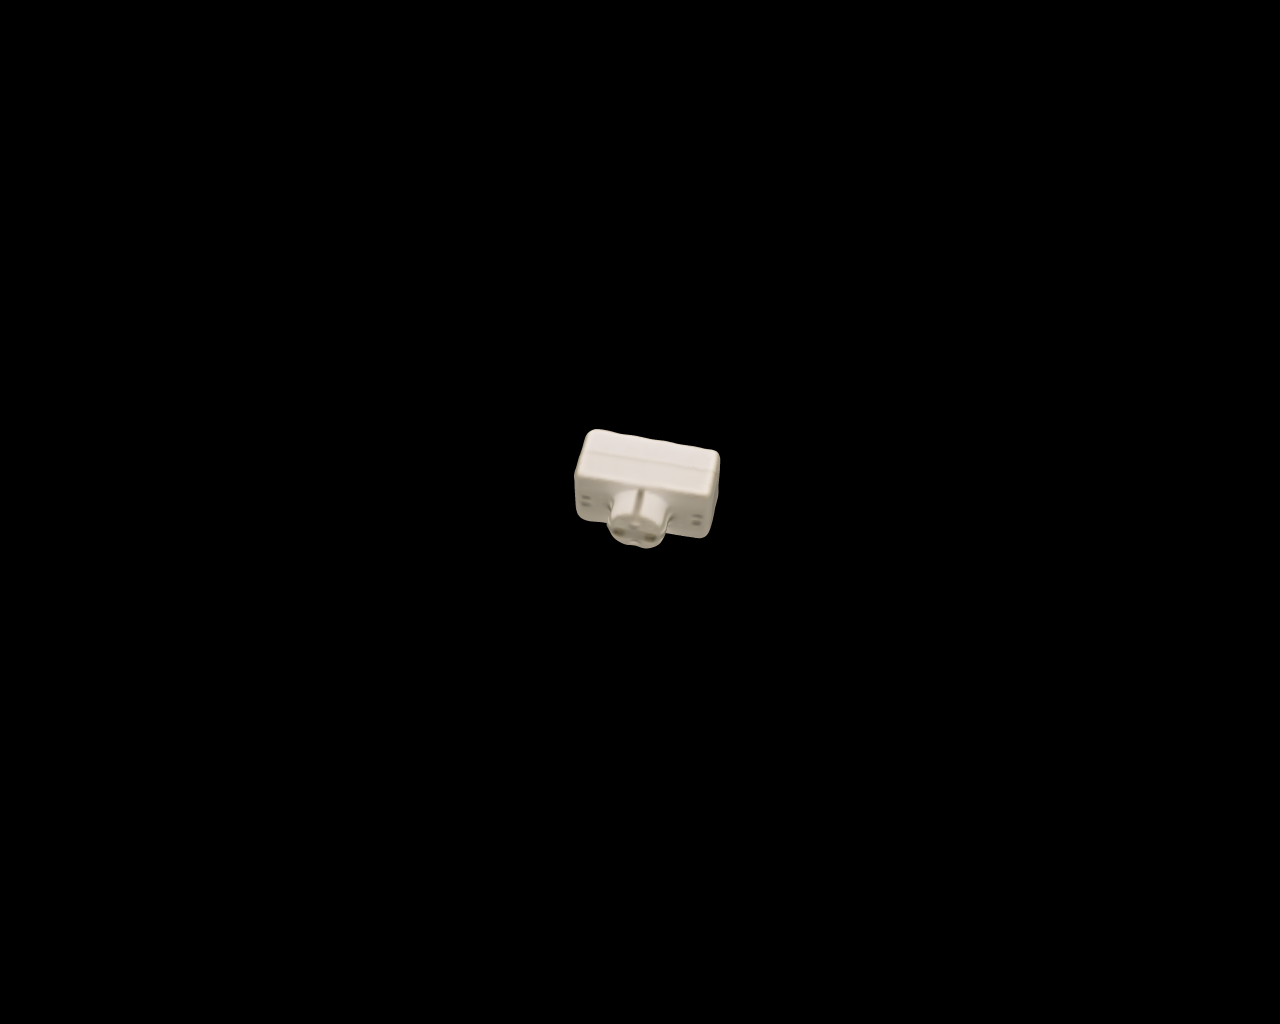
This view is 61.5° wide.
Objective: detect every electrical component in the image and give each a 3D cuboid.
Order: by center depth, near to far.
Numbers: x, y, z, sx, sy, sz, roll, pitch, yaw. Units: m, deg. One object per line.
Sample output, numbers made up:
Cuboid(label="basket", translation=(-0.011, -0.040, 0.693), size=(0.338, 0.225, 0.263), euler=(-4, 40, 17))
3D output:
Cuboid(label="electrical component", translation=(0.001, -0.003, 0.650), size=(0.083, 0.076, 0.047), euler=(10, -36, 8))
